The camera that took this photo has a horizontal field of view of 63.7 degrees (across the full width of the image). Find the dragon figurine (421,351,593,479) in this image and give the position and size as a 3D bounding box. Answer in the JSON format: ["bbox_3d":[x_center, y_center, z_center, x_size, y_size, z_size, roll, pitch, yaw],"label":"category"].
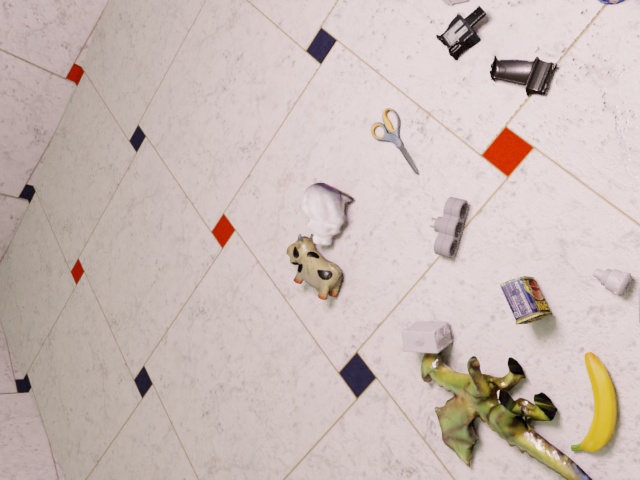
[{"bbox_3d":[0.355,0.386,1.082,0.417,0.123,0.237,57,135,28],"label":"dragon figurine"}]

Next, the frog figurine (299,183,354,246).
[{"bbox_3d":[0.004,-0.070,1.386,0.138,0.122,0.160,23,87,18],"label":"frog figurine"}]
